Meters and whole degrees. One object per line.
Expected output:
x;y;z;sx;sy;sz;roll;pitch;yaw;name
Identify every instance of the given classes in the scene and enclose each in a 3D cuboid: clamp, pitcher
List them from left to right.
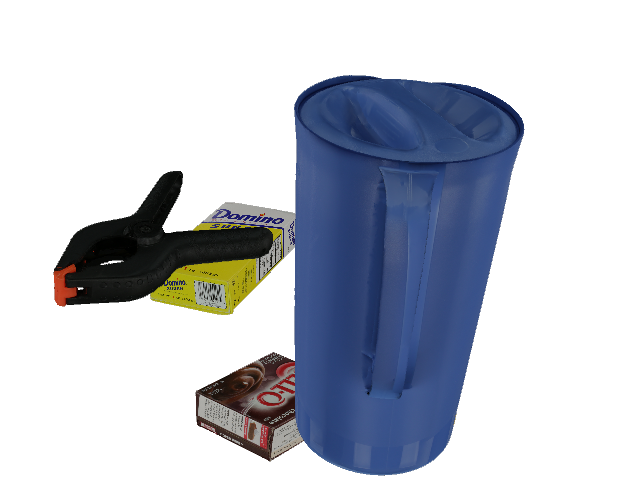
-0.135;-0.002;0.816;0.171;0.039;0.120;-19;38;-35;clamp
0.043;0.030;0.664;0.149;0.243;0.145;-22;38;-38;pitcher

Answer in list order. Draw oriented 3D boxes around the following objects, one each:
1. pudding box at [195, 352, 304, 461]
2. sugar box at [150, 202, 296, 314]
-0.043;0.146;0.956;0.090;0.039;0.113;18;26;33;pudding box
-0.099;0.014;1.132;0.093;0.048;0.176;10;30;19;sugar box
